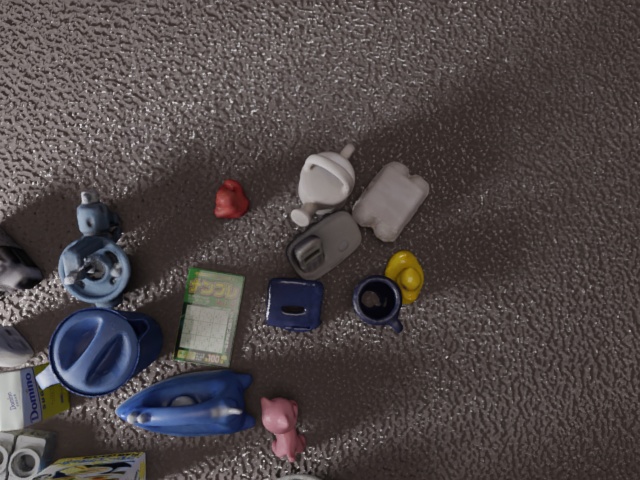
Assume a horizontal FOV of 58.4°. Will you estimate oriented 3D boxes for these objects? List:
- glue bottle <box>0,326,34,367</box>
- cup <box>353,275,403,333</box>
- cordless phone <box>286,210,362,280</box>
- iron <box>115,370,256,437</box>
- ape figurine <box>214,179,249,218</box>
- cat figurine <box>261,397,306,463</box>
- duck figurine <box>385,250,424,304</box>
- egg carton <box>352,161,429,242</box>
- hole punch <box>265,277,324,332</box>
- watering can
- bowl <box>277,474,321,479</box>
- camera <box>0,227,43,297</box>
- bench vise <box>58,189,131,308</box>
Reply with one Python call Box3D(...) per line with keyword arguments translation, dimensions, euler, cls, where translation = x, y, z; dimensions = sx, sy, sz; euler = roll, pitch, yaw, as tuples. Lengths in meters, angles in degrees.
Box3D(translation=(-0.560, 0.186, 0.983), dimensions=(0.037, 0.173, 0.078), euler=(-40, 87, -7), cls="glue bottle")
Box3D(translation=(0.111, 0.124, 1.078), dimensions=(0.092, 0.095, 0.118), euler=(-38, 87, -7), cls="cup")
Box3D(translation=(0.010, 0.004, 1.038), dimensions=(0.147, 0.185, 0.094), euler=(-39, 87, -7), cls="cordless phone")
Box3D(translation=(-0.247, 0.302, 1.009), dimensions=(0.258, 0.141, 0.119), euler=(-5, 84, -5), cls="iron")
Box3D(translation=(-0.172, -0.077, 1.081), dimensions=(0.076, 0.092, 0.078), euler=(40, 83, 1), cls="ape figurine")
Box3D(translation=(-0.066, 0.336, 1.030), dimensions=(0.067, 0.117, 0.128), euler=(-15, 85, -5), cls="cat figurine")
Box3D(translation=(0.166, 0.070, 1.092), dimensions=(0.077, 0.086, 0.104), euler=(-2, 84, -4), cls="duck figurine")
Box3D(translation=(0.136, -0.076, 1.114), dimensions=(0.107, 0.069, 0.150), euler=(35, 83, 0), cls="egg carton")
Box3D(translation=(-0.046, 0.121, 1.069), dimensions=(0.108, 0.091, 0.101), euler=(4, 83, -3), cls="hole punch")
Box3D(translation=(0.011, -0.102, 1.045), dimensions=(0.101, 0.194, 0.173), euler=(13, 83, -2), cls="watering can")
Box3D(translation=(-0.042, 0.500, 1.036), dimensions=(0.167, 0.074, 0.167), euler=(0, 84, -4), cls="bowl")
Box3D(translation=(-0.607, 0.057, 1.031), dimensions=(0.137, 0.100, 0.143), euler=(-42, 88, -7), cls="camera")
Box3D(translation=(-0.409, 0.017, 0.989), dimensions=(0.121, 0.219, 0.207), euler=(-25, 86, -6), cls="bench vise")
